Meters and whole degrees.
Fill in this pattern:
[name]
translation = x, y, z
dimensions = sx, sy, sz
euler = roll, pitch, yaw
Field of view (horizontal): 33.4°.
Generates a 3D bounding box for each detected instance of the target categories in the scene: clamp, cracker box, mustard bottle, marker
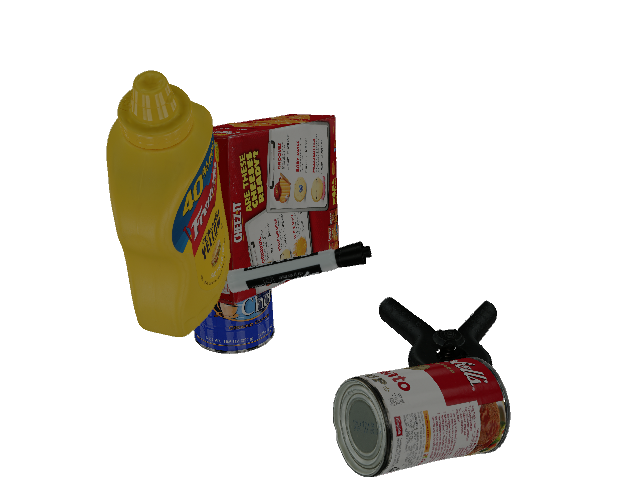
[clamp]
translation = 0.132, 0.103, 1.038
dimensions = 0.120, 0.039, 0.171
euler = -7, 30, -8
[cracker box]
translation = -0.059, -0.041, 1.104
dimensions = 0.072, 0.164, 0.213
euler = 5, 14, 29
[mustard bottle]
translation = -0.091, -0.029, 0.644
dimensions = 0.058, 0.096, 0.192
euler = 13, -35, 9
[marker]
translation = -0.017, 0.022, 0.877
dimensions = 0.121, 0.020, 0.020
euler = -13, -2, 11

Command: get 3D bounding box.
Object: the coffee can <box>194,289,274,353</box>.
[coffee can]
translation = -0.111, 0.054, 1.321
dimensions = 0.103, 0.140, 0.103
euler = -2, 26, 1

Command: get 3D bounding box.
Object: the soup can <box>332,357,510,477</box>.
[soup can]
translation = 0.068, 0.119, 0.724
dimensions = 0.102, 0.068, 0.069
euler = -5, 2, -31
